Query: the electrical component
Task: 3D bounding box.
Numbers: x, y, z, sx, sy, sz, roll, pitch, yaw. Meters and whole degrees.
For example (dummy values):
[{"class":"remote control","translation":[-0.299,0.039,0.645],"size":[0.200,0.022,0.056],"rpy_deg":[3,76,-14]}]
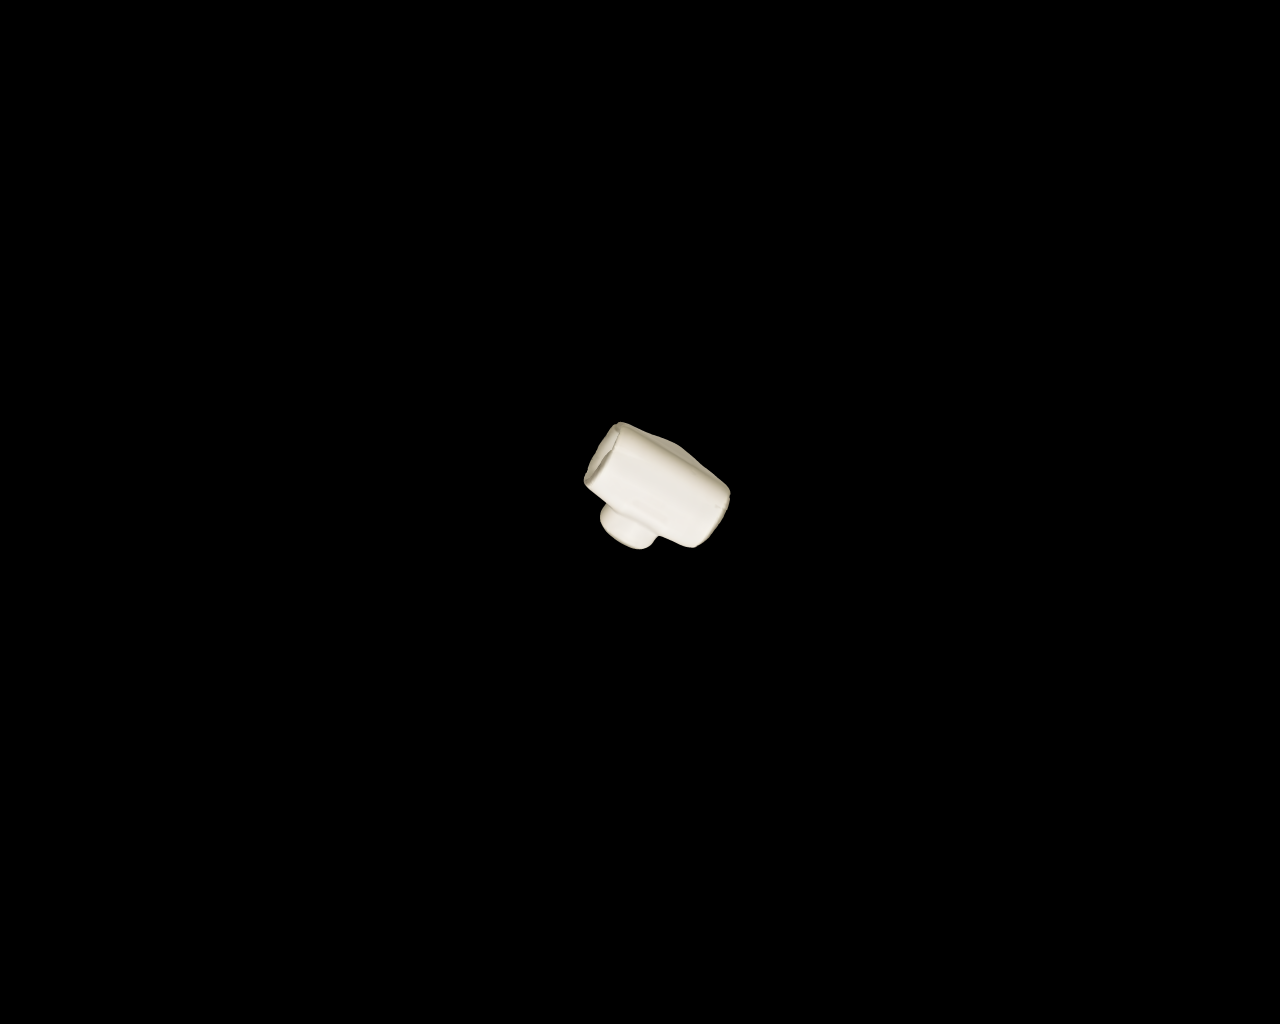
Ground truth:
[{"class":"electrical component","translation":[0.001,-0.003,0.650],"size":[0.077,0.079,0.043],"rpy_deg":[30,23,-14]}]
